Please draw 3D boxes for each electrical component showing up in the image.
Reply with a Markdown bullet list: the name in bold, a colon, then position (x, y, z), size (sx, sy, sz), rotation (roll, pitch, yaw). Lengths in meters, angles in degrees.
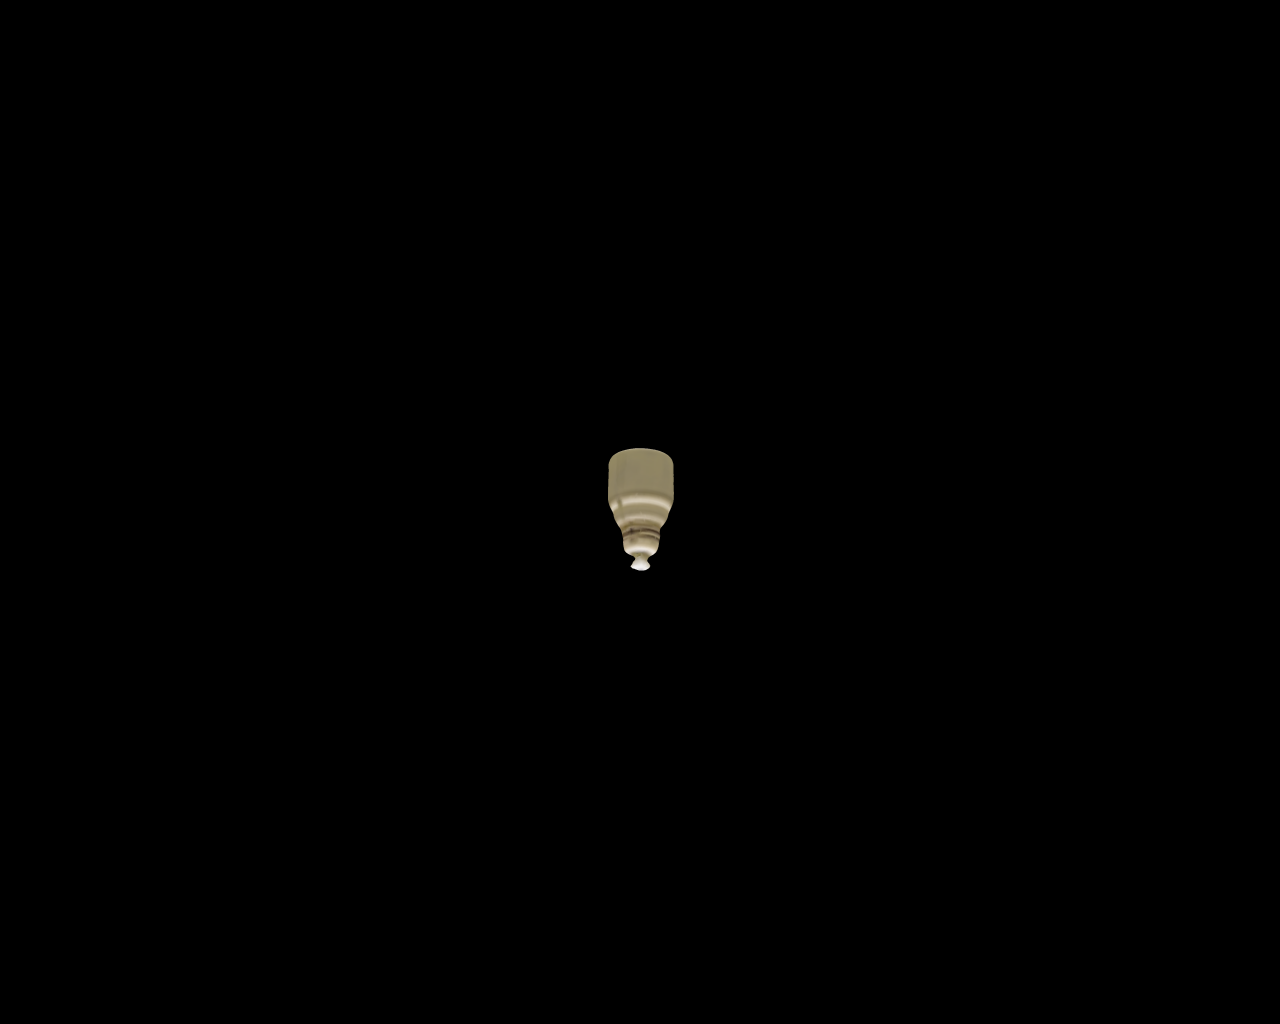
- **electrical component**: position (0.001, -0.003, 0.650), size (0.040, 0.078, 0.040), rotation (0, -20, 0)
